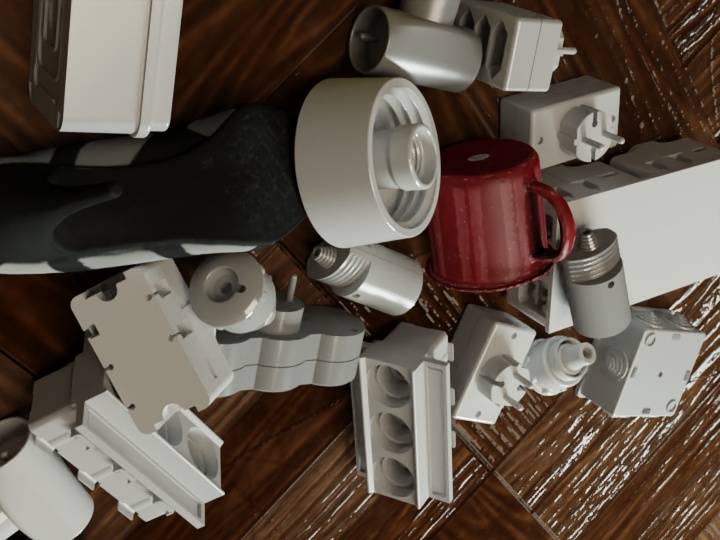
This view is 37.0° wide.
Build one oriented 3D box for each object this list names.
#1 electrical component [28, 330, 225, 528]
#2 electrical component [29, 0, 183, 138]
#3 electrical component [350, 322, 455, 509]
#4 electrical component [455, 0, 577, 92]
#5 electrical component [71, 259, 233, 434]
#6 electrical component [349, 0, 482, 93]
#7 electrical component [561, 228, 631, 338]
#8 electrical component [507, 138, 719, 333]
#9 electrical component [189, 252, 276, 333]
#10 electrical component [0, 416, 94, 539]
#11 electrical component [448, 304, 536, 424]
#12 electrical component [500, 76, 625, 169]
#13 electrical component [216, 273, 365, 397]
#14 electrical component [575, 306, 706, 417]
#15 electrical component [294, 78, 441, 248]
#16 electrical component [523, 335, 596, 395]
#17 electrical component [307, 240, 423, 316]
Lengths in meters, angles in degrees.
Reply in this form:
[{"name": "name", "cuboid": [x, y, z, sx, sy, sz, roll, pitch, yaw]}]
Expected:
[{"name": "electrical component", "cuboid": [-0.145, 0.105, 0.674, 0.063, 0.078, 0.121, -26, 130, 14]}, {"name": "electrical component", "cuboid": [-0.133, -0.132, 0.561, 0.057, 0.078, 0.113, -2, 114, -30]}, {"name": "electrical component", "cuboid": [0.036, 0.105, 0.798, 0.063, 0.079, 0.121, -42, 136, -49]}, {"name": "electrical component", "cuboid": [0.111, -0.151, 0.725, 0.077, 0.066, 0.047, -5, 115, -32]}, {"name": "electrical component", "cuboid": [-0.120, 0.041, 0.636, 0.050, 0.055, 0.089, -25, 97, 15]}, {"name": "electrical component", "cuboid": [0.041, -0.158, 0.687, 0.077, 0.044, 0.079, 4, 110, -36]}, {"name": "electrical component", "cuboid": [0.169, 0.005, 0.775, 0.043, 0.043, 0.081, -32, 127, -18]}, {"name": "electrical component", "cuboid": [0.205, -0.033, 0.850, 0.186, 0.060, 0.105, -16, 120, -27]}, {"name": "electrical component", "cuboid": [-0.070, 0.018, 0.648, 0.048, 0.048, 0.062, -51, 154, -2]}, {"name": "electrical component", "cuboid": [-0.217, 0.142, 0.662, 0.079, 0.043, 0.077, -36, 128, -14]}, {"name": "electrical component", "cuboid": [0.105, 0.081, 0.829, 0.047, 0.076, 0.083, 14, 104, -38]}, {"name": "electrical component", "cuboid": [0.156, -0.101, 0.774, 0.083, 0.076, 0.047, -19, 122, -26]}, {"name": "electrical component", "cuboid": [-0.058, 0.037, 0.712, 0.138, 0.052, 0.073, -2, 113, -33]}, {"name": "electrical component", "cuboid": [0.248, 0.081, 0.944, 0.100, 0.048, 0.099, 5, 109, -36]}, {"name": "electrical component", "cuboid": [0.013, -0.069, 0.670, 0.108, 0.060, 0.108, 6, 83, -60]}, {"name": "electrical component", "cuboid": [0.165, 0.074, 0.870, 0.048, 0.062, 0.048, 9, 70, -26]}, {"name": "electrical component", "cuboid": [0.000, 0.000, 0.739, 0.081, 0.043, 0.043, 22, 99, -39]}]
